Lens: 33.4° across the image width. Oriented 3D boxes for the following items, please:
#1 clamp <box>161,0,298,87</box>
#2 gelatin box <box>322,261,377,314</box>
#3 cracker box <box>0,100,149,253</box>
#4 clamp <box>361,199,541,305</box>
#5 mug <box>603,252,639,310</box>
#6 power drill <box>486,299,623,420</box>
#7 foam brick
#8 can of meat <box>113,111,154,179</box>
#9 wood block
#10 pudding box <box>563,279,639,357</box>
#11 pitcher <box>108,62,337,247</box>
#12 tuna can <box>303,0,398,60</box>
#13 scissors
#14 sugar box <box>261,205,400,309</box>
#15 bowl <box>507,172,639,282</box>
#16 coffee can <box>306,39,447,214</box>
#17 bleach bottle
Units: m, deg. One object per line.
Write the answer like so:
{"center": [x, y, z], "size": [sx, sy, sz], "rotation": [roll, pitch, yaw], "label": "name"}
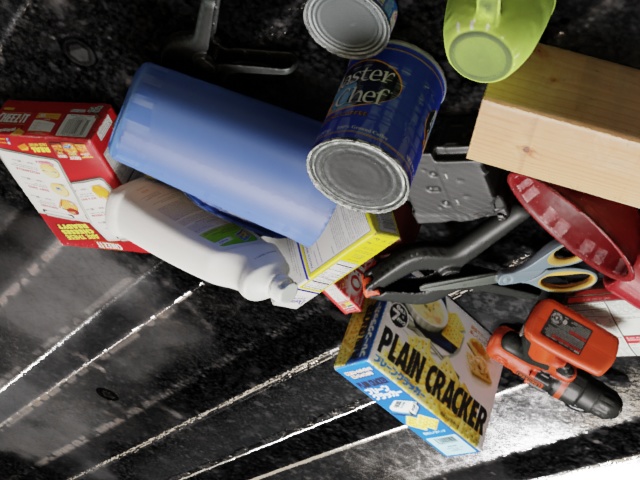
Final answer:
{"center": [-0.104, -0.190, 1.112], "size": [0.120, 0.039, 0.172], "rotation": [38, 149, -18], "label": "clamp"}
{"center": [0.031, 0.033, 1.293], "size": [0.030, 0.089, 0.073], "rotation": [-15, 131, 38], "label": "gelatin box"}
{"center": [-0.295, -0.079, 1.343], "size": [0.164, 0.072, 0.213], "rotation": [5, 143, 26], "label": "cracker box"}
{"center": [0.150, 0.023, 1.207], "size": [0.210, 0.036, 0.164], "rotation": [-8, 138, 1], "label": "clamp"}
{"center": [0.358, 0.026, 1.113], "size": [0.081, 0.093, 0.117], "rotation": [30, 115, -3], "label": "mug"}
{"center": [0.295, 0.147, 1.276], "size": [0.184, 0.057, 0.188], "rotation": [28, 161, 10], "label": "power drill"}
{"center": [0.070, -0.013, 1.242], "size": [0.078, 0.053, 0.051], "rotation": [-16, 130, 40], "label": "foam brick"}
{"center": [-0.176, -0.116, 1.238], "size": [0.102, 0.057, 0.084], "rotation": [4, 144, 25], "label": "can of meat"}
{"center": [0.251, -0.104, 0.984], "size": [0.206, 0.090, 0.091], "rotation": [17, 146, 8], "label": "wood block"}
{"center": [0.346, 0.091, 1.240], "size": [0.090, 0.039, 0.113], "rotation": [-6, 134, 38], "label": "pudding box"}
{"center": [-0.097, -0.088, 1.134], "size": [0.242, 0.149, 0.145], "rotation": [21, -172, -11], "label": "pitcher"}
{"center": [0.030, -0.214, 1.008], "size": [0.086, 0.033, 0.086], "rotation": [15, 145, 11], "label": "tuna can"}
{"center": [0.218, 0.027, 1.185], "size": [0.201, 0.016, 0.096], "rotation": [3, 134, -11], "label": "scissors"}
{"center": [0.007, -0.001, 1.219], "size": [0.048, 0.093, 0.177], "rotation": [13, 142, -40], "label": "sugar box"}
{"center": [0.266, -0.031, 1.067], "size": [0.162, 0.055, 0.162], "rotation": [42, 177, 3], "label": "bowl"}
{"center": [0.057, -0.111, 1.037], "size": [0.103, 0.140, 0.103], "rotation": [15, 145, 11], "label": "coffee can"}
{"center": [-0.131, 0.007, 1.228], "size": [0.251, 0.102, 0.068], "rotation": [31, 130, 32], "label": "bleach bottle"}
